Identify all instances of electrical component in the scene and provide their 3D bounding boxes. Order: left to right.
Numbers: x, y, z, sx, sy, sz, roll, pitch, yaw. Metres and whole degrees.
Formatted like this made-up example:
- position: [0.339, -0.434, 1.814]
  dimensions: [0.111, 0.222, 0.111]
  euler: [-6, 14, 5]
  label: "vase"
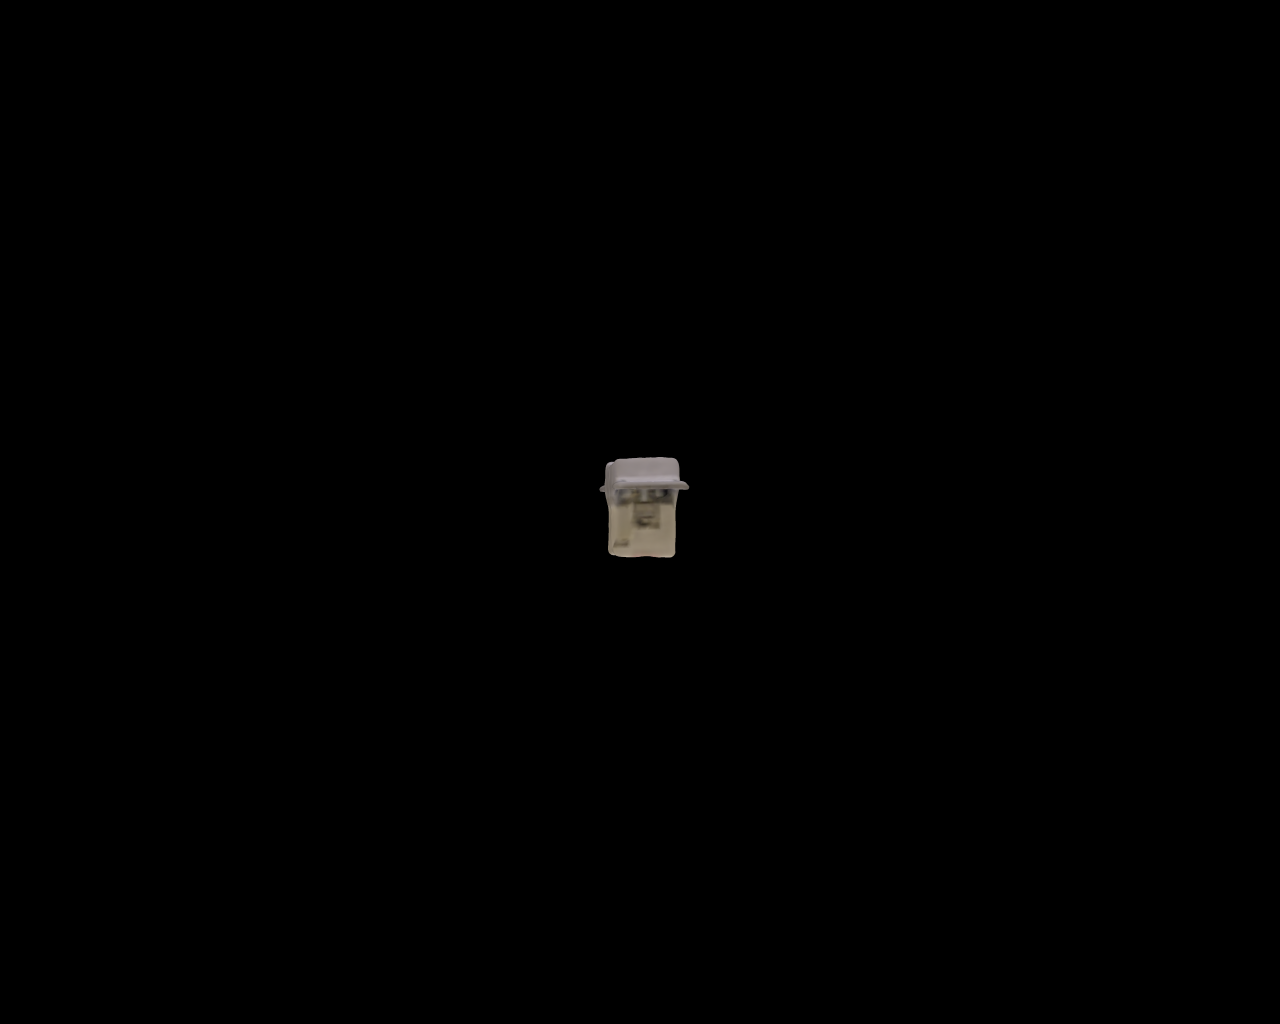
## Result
- position: [0.001, -0.003, 0.650]
  dimensions: [0.042, 0.063, 0.081]
  euler: [0, 0, -7]
  label: "electrical component"
